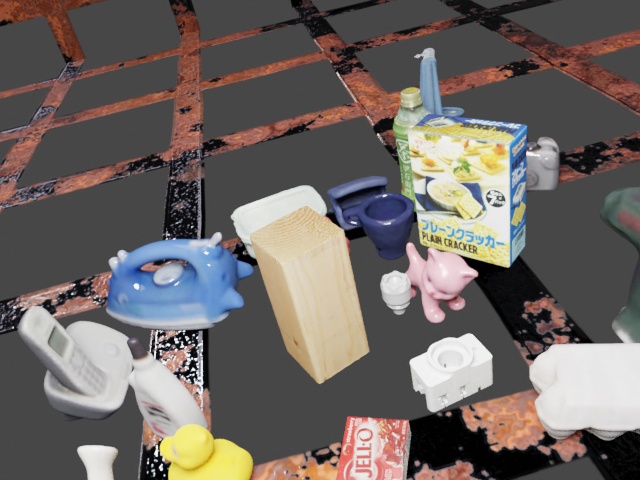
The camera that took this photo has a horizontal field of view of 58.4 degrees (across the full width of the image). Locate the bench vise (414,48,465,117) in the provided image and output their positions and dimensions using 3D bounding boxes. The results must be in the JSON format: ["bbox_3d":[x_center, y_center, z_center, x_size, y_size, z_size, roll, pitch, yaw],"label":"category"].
[{"bbox_3d":[0.227,-0.244,1.105,0.121,0.220,0.207,-12,35,1],"label":"bench vise"}]

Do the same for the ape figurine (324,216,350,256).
[{"bbox_3d":[0.009,0.003,0.942,0.077,0.092,0.076,-10,35,5],"label":"ape figurine"}]

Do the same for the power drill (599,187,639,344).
[{"bbox_3d":[0.400,0.047,0.650,0.075,0.209,0.229,-15,35,-3],"label":"power drill"}]

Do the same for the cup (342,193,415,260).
[{"bbox_3d":[0.099,-0.016,0.936,0.117,0.095,0.092,-2,36,16],"label":"cup"}]

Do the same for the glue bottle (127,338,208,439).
[{"bbox_3d":[-0.195,0.180,0.690,0.078,0.173,0.037,4,39,24],"label":"glue bottle"}]

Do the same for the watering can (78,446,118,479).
[{"bbox_3d":[-0.238,0.281,0.543,0.101,0.194,0.172,-19,35,-8],"label":"watering can"}]

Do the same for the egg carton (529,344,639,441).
[{"bbox_3d":[0.312,0.168,0.631,0.150,0.069,0.107,-4,36,13],"label":"egg carton"}]

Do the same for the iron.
[{"bbox_3d":[-0.245,0.057,0.906,0.258,0.142,0.118,-6,35,10],"label":"iron"}]

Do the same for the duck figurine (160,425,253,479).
[{"bbox_3d":[-0.133,0.247,0.652,0.104,0.086,0.077,-2,36,15],"label":"duck figurine"}]

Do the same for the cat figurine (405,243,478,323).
[{"bbox_3d":[0.163,0.048,0.806,0.067,0.118,0.127,-26,37,-18],"label":"cat figurine"}]

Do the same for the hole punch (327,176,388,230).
[{"bbox_3d":[0.067,-0.083,1.045,0.108,0.091,0.101,-17,35,-5],"label":"hole punch"}]

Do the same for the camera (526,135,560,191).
[{"bbox_3d":[0.364,-0.164,1.052,0.142,0.101,0.137,2,38,21],"label":"camera"}]

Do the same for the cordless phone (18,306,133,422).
[{"bbox_3d":[-0.331,0.142,0.777,0.094,0.185,0.147,-14,35,-1],"label":"cordless phone"}]
